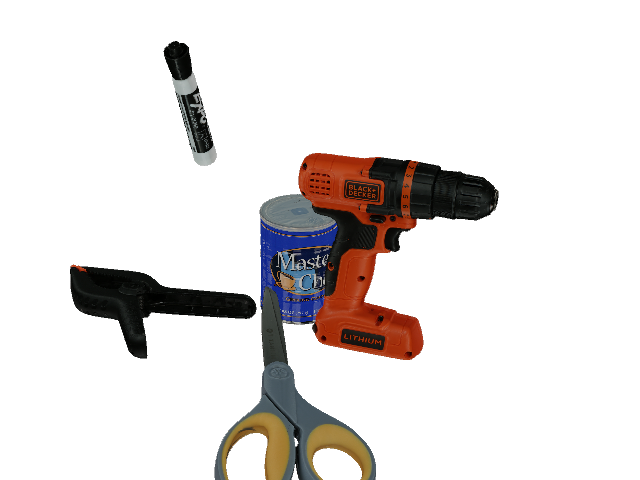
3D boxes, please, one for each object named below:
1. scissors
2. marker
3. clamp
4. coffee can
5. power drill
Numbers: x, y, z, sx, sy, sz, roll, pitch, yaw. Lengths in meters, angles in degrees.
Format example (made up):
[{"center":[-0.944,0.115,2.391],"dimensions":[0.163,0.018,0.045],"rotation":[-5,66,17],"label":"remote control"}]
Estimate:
[{"center":[-0.007,0.091,0.630],"dimensions":[0.096,0.016,0.201],"rotation":[11,32,5],"label":"scissors"},{"center":[-0.100,-0.105,0.822],"dimensions":[0.020,0.020,0.121],"rotation":[0,-38,8],"label":"marker"},{"center":[-0.195,0.066,1.104],"dimensions":[0.210,0.036,0.164],"rotation":[14,20,30],"label":"clamp"},{"center":[-0.028,0.024,1.391],"dimensions":[0.103,0.140,0.103],"rotation":[1,26,-1],"label":"coffee can"},{"center":[0.067,0.014,0.998],"dimensions":[0.185,0.188,0.057],"rotation":[10,20,17],"label":"power drill"}]
